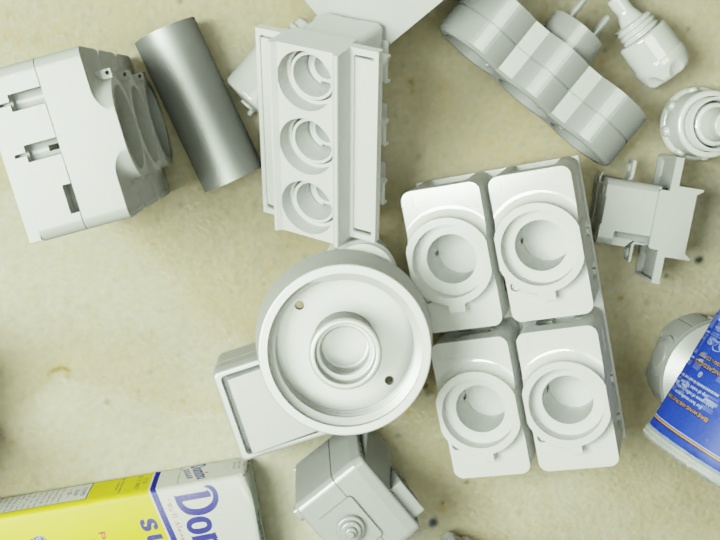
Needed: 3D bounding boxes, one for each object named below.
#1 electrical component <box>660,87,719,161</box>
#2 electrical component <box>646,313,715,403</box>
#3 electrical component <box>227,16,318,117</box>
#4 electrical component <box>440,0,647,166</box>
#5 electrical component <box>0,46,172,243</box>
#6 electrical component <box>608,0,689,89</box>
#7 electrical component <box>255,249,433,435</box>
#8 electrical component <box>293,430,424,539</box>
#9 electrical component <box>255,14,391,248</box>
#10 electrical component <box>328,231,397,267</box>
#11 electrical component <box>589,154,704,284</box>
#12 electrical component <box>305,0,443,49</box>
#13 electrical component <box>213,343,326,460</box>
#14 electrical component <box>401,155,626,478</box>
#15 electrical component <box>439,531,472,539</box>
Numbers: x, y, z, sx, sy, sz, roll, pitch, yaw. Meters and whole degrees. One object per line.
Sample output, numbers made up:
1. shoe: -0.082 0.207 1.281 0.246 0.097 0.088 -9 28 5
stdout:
1. electrical component: 0.220 -0.092 0.676 0.048 0.062 0.048 -1 99 -3
2. electrical component: 0.232 0.068 0.708 0.080 0.051 0.080 -1 99 -3
3. electrical component: -0.047 -0.128 0.667 0.040 0.040 0.078 41 95 -8
4. electrical component: 0.125 -0.135 0.669 0.138 0.052 0.073 38 95 -8
5. electrical component: -0.152 -0.075 0.614 0.062 0.150 0.089 -15 99 1
6. electrical component: 0.179 -0.147 0.680 0.035 0.035 0.061 -37 97 3
7. electrical component: -0.009 0.044 0.625 0.108 0.060 0.108 0 95 -1
8. electrical component: 0.000 0.144 0.684 0.061 0.096 0.061 -39 99 3
9. electrical component: -0.018 -0.085 0.641 0.079 0.063 0.121 16 127 22
10. electrical component: 0.000 0.000 0.682 0.045 0.055 0.045 0 98 -3
11. electrical component: 0.180 -0.036 0.694 0.064 0.042 0.081 9 98 -1
12. electrical component: 0.038 -0.213 0.601 0.105 0.060 0.186 50 134 -9
13. electrical component: -0.040 0.075 0.689 0.096 0.061 0.061 -18 99 0
14. electrical component: 0.097 0.031 0.673 0.105 0.060 0.186 -9 100 19
15. electrical component: 0.052 0.240 0.712 0.057 0.078 0.113 39 95 -11
